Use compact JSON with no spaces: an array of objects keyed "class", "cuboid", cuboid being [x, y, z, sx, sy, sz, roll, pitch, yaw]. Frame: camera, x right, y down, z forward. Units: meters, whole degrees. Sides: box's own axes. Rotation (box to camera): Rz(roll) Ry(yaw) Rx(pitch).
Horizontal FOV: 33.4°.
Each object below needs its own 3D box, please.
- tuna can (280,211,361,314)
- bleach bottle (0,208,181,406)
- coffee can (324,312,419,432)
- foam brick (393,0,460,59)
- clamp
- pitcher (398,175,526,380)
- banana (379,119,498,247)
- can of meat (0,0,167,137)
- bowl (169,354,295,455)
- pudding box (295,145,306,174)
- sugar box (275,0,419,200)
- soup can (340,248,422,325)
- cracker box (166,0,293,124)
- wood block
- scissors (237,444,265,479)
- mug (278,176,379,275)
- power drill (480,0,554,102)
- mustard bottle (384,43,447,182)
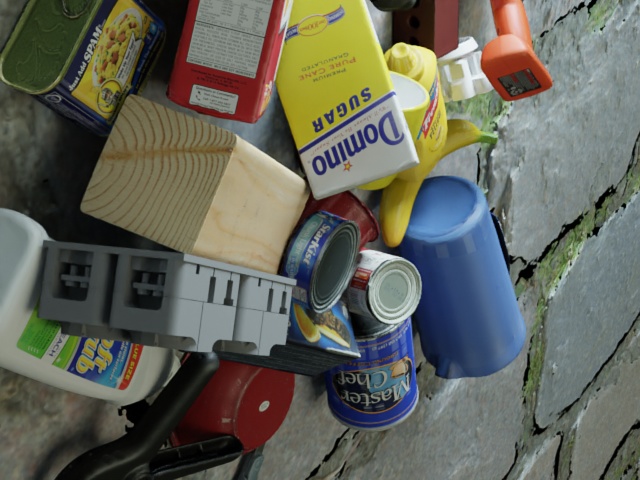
[{"class":"tuna can","cuboid":[0.000,0.019,0.925,0.086,0.034,0.086,-48,150,-40]},{"class":"bleach bottle","cuboid":[-0.177,0.065,0.814,0.250,0.068,0.102,39,72,-60]},{"class":"coffee can","cuboid":[0.051,0.123,1.155,0.102,0.103,0.140,-43,140,-36]},{"class":"foam brick","cuboid":[0.109,-0.231,1.095,0.051,0.053,0.078,-36,134,-42]},{"class":"clamp","cuboid":[-0.152,0.193,0.896,0.209,0.036,0.164,-38,146,-14]},{"class":"pitcher","cuboid":[0.166,0.035,1.268,0.145,0.149,0.243,-19,133,2]},{"class":"banana","cuboid":[0.116,-0.076,1.180,0.197,0.070,0.037,-45,159,-22]},{"class":"can of meat","cuboid":[-0.159,-0.132,0.735,0.102,0.058,0.083,-65,150,-7]},{"class":"bowl","cuboid":[-0.073,0.148,1.025,0.161,0.055,0.162,-33,133,-44]},{"class":"pudding box","cuboid":[0.013,-0.127,1.017,0.089,0.039,0.113,-41,138,-38]},{"class":"sugar box","cuboid":[0.012,-0.131,0.888,0.048,0.093,0.176,-20,90,-80]},{"class":"soup can","cuboid":[0.044,0.043,1.062,0.068,0.102,0.068,-6,101,-33]},{"class":"cracker box","cuboid":[-0.052,-0.197,0.782,0.164,0.072,0.214,-95,-162,-81]},{"class":"wood block","cuboid":[-0.085,-0.034,0.818,0.090,0.091,0.206,-68,165,-1]},{"class":"scissors","cuboid":[-0.064,0.244,1.125,0.201,0.016,0.096,-61,150,-10]},{"class":"mug","cuboid":[-0.007,0.001,1.027,0.081,0.093,0.117,-50,180,-21]},{"class":"power drill","cuboid":[0.189,-0.255,1.124,0.184,0.057,0.187,31,49,-55]},{"class":"mustard bottle","cuboid":[0.091,-0.139,1.074,0.191,0.058,0.096,64,46,-65]}]
